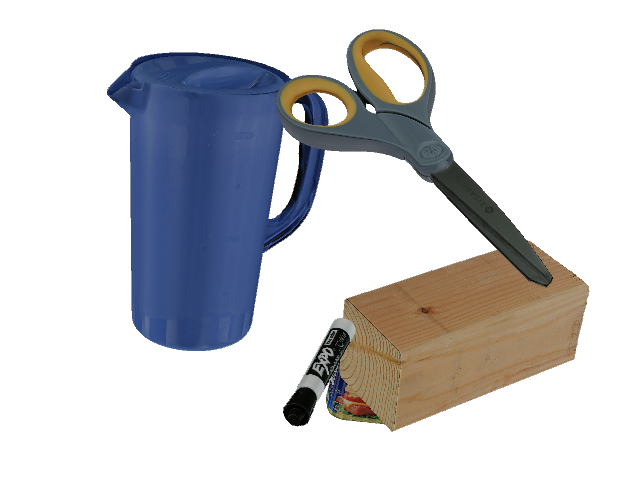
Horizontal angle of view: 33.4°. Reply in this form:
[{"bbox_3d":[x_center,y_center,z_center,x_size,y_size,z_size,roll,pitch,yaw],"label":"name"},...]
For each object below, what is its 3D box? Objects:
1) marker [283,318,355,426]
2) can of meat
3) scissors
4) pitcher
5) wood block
[{"bbox_3d":[0.000,0.092,0.752,0.020,0.020,0.121,0,26,19],"label":"marker"},{"bbox_3d":[0.061,0.154,1.186,0.102,0.084,0.057,8,22,-11],"label":"can of meat"},{"bbox_3d":[0.036,-0.040,0.536,0.096,0.202,0.016,-16,-43,0],"label":"scissors"},{"bbox_3d":[-0.092,-0.033,0.918,0.149,0.243,0.144,15,24,19],"label":"pitcher"},{"bbox_3d":[0.129,0.081,0.963,0.205,0.090,0.091,-16,37,-26],"label":"wood block"}]
